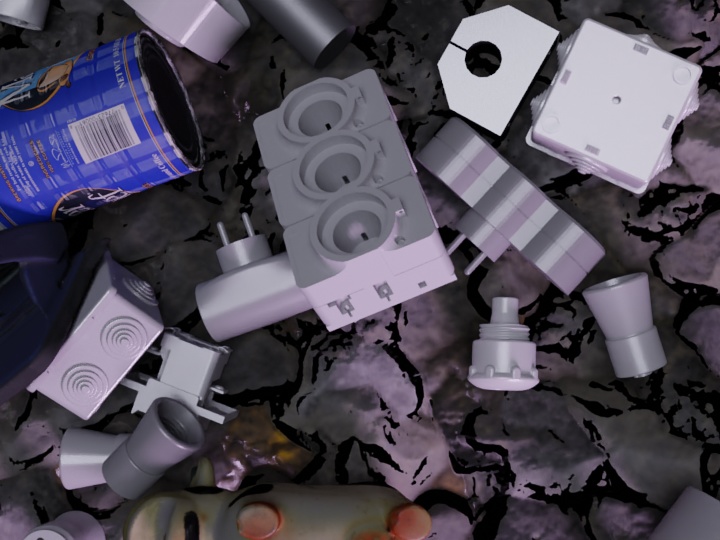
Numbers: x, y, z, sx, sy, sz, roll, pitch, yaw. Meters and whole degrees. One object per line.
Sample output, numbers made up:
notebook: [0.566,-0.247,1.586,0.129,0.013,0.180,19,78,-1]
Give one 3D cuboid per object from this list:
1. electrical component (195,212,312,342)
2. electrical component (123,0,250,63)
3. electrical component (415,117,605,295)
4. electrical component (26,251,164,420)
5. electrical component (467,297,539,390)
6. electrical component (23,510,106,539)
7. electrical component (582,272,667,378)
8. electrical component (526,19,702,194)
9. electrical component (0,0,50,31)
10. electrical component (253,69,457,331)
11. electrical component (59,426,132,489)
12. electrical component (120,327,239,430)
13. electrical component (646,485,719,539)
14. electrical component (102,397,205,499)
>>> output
electrical component: [-0.076,0.000,0.748,0.077,0.044,0.079,-20,86,7]
electrical component: [-0.120,-0.190,0.732,0.099,0.099,0.064,39,100,7]
electrical component: [0.089,-0.031,0.722,0.138,0.052,0.073,43,94,7]
electrical component: [-0.181,0.044,0.736,0.048,0.099,0.099,39,94,-24]
electrical component: [0.097,0.050,0.725,0.048,0.048,0.062,2,82,8]
electrical component: [-0.210,0.197,0.757,0.045,0.055,0.045,0,89,8]
electrical component: [0.179,0.039,0.716,0.044,0.044,0.065,-18,91,7]
electrical component: [0.168,-0.109,0.715,0.100,0.048,0.099,25,92,7]
electrical component: [-0.259,-0.221,0.777,0.079,0.044,0.077,14,91,8]
electrical component: [-0.007,-0.050,0.695,0.089,0.061,0.150,-23,53,7]
electrical component: [-0.174,0.133,0.761,0.065,0.044,0.044,0,89,3]
electrical component: [-0.123,0.077,0.754,0.081,0.042,0.063,20,92,7]
electrical component: [0.241,0.176,0.673,0.108,0.108,0.060,31,87,7]
electrical component: [-0.140,0.121,0.716,0.065,0.044,0.044,-45,84,18]
